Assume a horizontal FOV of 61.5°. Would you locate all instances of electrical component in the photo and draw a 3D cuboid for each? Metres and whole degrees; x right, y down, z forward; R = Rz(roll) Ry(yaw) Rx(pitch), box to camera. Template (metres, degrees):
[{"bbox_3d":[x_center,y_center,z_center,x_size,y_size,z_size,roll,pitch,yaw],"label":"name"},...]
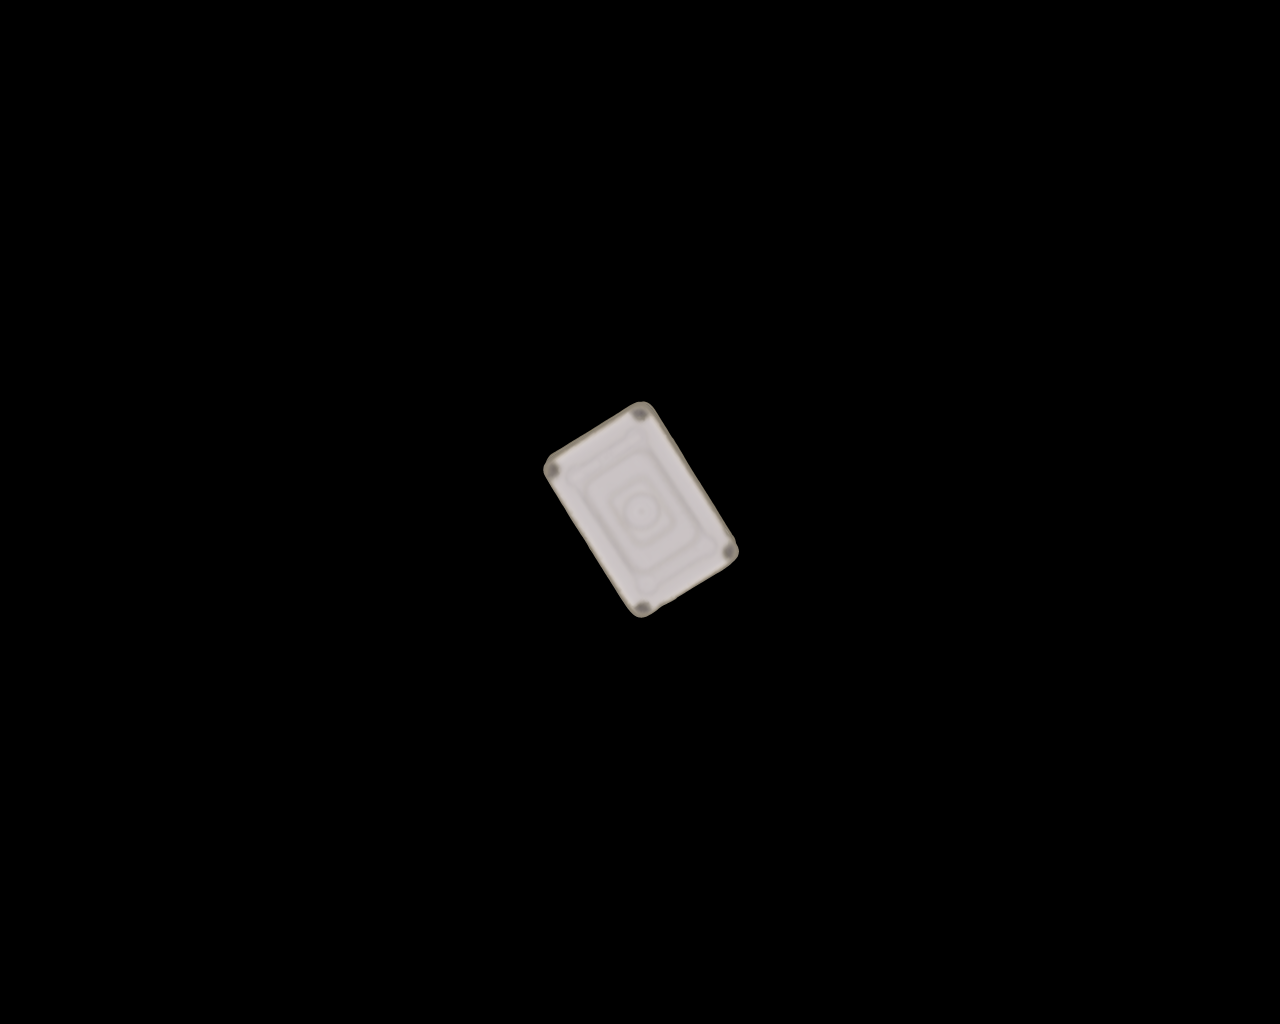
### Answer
[{"bbox_3d":[0.001,-0.003,0.650,0.078,0.113,0.057,-32,4,2],"label":"electrical component"}]
